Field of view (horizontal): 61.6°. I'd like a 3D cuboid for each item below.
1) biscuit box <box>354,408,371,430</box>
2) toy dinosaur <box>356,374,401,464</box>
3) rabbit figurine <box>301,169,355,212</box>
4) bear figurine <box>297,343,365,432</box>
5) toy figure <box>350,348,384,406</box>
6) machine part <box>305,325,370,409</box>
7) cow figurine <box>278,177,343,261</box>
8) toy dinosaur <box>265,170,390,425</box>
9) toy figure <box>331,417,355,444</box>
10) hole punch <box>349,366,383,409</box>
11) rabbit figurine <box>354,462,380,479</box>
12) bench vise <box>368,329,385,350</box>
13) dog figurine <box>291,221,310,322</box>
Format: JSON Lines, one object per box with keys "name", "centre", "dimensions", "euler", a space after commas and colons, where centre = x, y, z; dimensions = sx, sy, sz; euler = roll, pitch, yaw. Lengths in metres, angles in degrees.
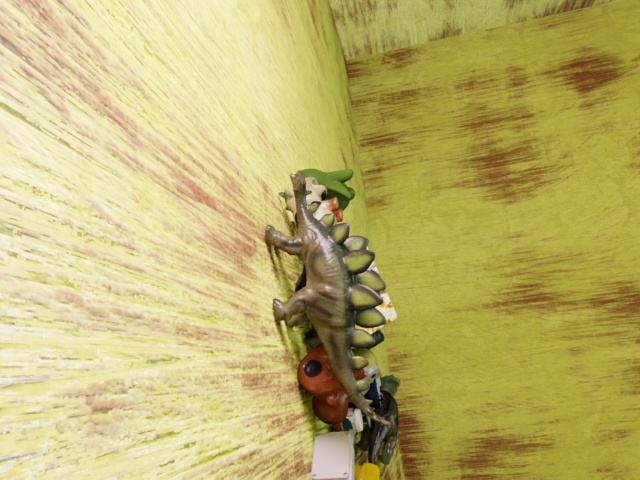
{"name": "biscuit box", "centre": [0.111, 0.452, 1.570], "dimensions": [0.203, 0.063, 0.059], "euler": [-87, 164, -52]}
{"name": "toy dinosaur", "centre": [0.183, 0.521, 1.597], "dimensions": [0.405, 0.131, 0.192], "euler": [-79, 176, -81]}
{"name": "rabbit figurine", "centre": [0.007, -0.119, 1.325], "dimensions": [0.170, 0.159, 0.121], "euler": [29, 61, -58]}
{"name": "bear figurine", "centre": [0.032, 0.296, 1.080], "dimensions": [0.120, 0.132, 0.195], "euler": [54, -6, 47]}
{"name": "toy figure", "centre": [0.087, 0.347, 1.354], "dimensions": [0.089, 0.082, 0.180], "euler": [47, -44, 27]}
{"name": "machine part", "centre": [0.038, 0.263, 1.165], "dimensions": [0.243, 0.079, 0.079], "euler": [64, 13, -11]}
{"name": "cow figurine", "centre": [-0.019, -0.043, 1.101], "dimensions": [0.085, 0.127, 0.195], "euler": [66, 20, -57]}
{"name": "toy dinosaur", "centre": [0.017, 0.102, 0.965], "dimensions": [0.105, 0.199, 0.471], "euler": [-3, 83, -77]}
{"name": "toy figure", "centre": [0.047, 0.474, 1.209], "dimensions": [0.064, 0.058, 0.154], "euler": [34, 32, -19]}
{"name": "hole punch", "centre": [0.105, 0.394, 1.460], "dimensions": [0.092, 0.116, 0.142], "euler": [22, 58, -69]}
{"name": "rabbit figurine", "centre": [0.049, 0.546, 1.073], "dimensions": [0.173, 0.122, 0.162], "euler": [-63, 154, -51]}
{"name": "bench vise", "centre": [0.070, 0.182, 1.423], "dimensions": [0.240, 0.129, 0.224], "euler": [50, 23, -27]}
{"name": "dog figurine", "centre": [-0.012, 0.052, 1.155], "dimensions": [0.219, 0.191, 0.108], "euler": [44, -14, 40]}
